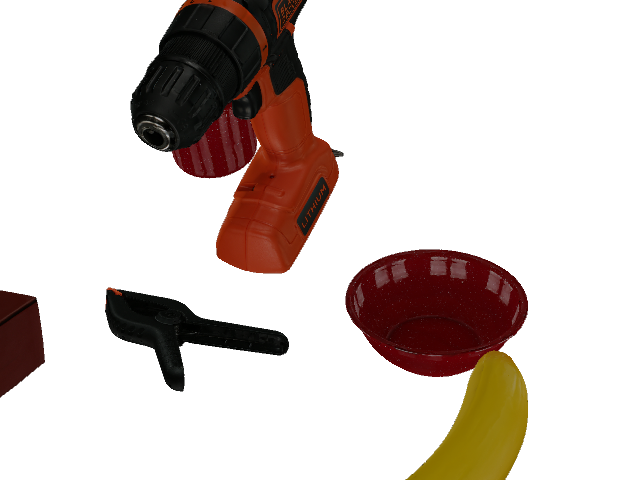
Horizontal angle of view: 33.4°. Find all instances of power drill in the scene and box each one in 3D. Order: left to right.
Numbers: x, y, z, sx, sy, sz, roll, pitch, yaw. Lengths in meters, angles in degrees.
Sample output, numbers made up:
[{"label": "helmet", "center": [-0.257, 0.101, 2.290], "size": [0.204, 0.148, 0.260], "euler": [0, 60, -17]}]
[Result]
[{"label": "power drill", "center": [-0.040, -0.068, 0.614], "size": [0.057, 0.184, 0.188], "euler": [14, -39, 18]}]

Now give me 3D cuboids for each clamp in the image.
[{"label": "clamp", "center": [-0.161, 0.097, 1.120], "size": [0.210, 0.036, 0.164], "euler": [18, 20, 29]}]

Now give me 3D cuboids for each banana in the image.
[{"label": "banana", "center": [0.062, 0.116, 0.553], "size": [0.070, 0.037, 0.197], "euler": [20, 40, 38]}]

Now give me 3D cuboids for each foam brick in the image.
[{"label": "foam brick", "center": [-0.231, 0.073, 0.716], "size": [0.053, 0.051, 0.078], "euler": [9, 28, 24]}]

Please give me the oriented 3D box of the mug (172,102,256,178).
[{"label": "mug", "center": [-0.098, -0.120, 1.002], "size": [0.093, 0.081, 0.117], "euler": [21, 52, 27]}]

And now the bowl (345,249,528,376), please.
[{"label": "bowl", "center": [0.103, 0.073, 0.960], "size": [0.162, 0.055, 0.162], "euler": [-1, 33, 1]}]
